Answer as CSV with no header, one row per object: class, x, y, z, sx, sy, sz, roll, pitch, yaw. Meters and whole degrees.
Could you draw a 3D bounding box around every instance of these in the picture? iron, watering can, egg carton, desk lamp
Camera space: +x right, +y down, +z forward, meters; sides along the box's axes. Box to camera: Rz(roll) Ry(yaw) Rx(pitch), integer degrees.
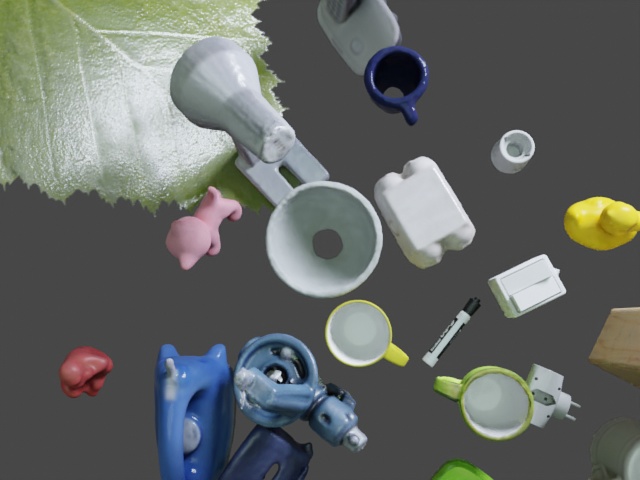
iron,-0.186,0.274,0.781,0.118,0.141,0.258,-2,82,5
watering can,0.424,0.280,0.703,0.173,0.194,0.101,-40,81,-1
egg carton,0.149,-0.040,0.832,0.107,0.069,0.150,-30,81,0
desk lamp,-0.091,-0.155,0.795,0.118,0.213,0.203,-44,81,-2

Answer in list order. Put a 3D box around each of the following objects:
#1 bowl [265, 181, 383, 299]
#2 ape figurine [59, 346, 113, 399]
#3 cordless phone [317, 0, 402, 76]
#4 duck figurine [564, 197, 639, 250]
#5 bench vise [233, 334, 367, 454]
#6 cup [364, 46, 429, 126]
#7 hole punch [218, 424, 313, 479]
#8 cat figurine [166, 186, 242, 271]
bowl,0.008,0.003,0.836,0.167,0.075,0.167,-1,82,5
ape figurine,-0.347,0.192,0.830,0.078,0.092,0.076,-22,81,2
cordless phone,0.056,-0.337,0.822,0.094,0.185,0.147,-36,81,0
duck figurine,0.403,-0.028,0.802,0.104,0.086,0.077,6,83,6
bench vise,-0.027,0.194,0.739,0.207,0.220,0.121,18,84,7
cup,0.116,-0.213,0.846,0.091,0.095,0.118,-21,81,2
hole punch,-0.073,0.316,0.791,0.101,0.091,0.109,34,86,8
cat figurine,-0.177,-0.020,0.832,0.067,0.118,0.128,26,85,8
